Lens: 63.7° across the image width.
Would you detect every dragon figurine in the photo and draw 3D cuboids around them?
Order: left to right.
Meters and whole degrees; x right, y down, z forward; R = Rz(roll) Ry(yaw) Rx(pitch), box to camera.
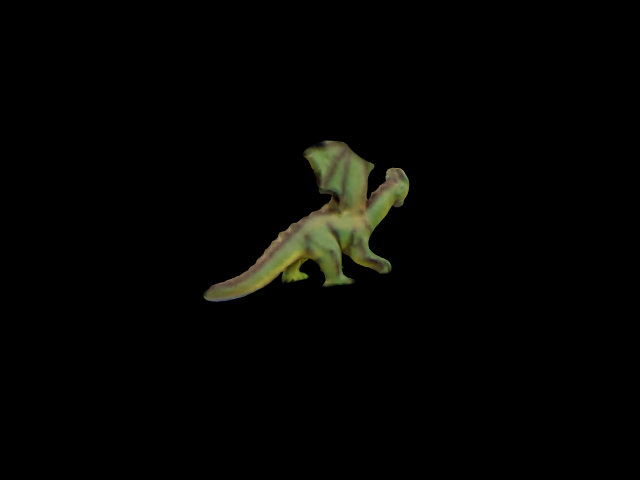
[{"bbox_3d":[0.003,-0.043,0.850,0.412,0.240,0.123,-9,15,-34],"label":"dragon figurine"}]
